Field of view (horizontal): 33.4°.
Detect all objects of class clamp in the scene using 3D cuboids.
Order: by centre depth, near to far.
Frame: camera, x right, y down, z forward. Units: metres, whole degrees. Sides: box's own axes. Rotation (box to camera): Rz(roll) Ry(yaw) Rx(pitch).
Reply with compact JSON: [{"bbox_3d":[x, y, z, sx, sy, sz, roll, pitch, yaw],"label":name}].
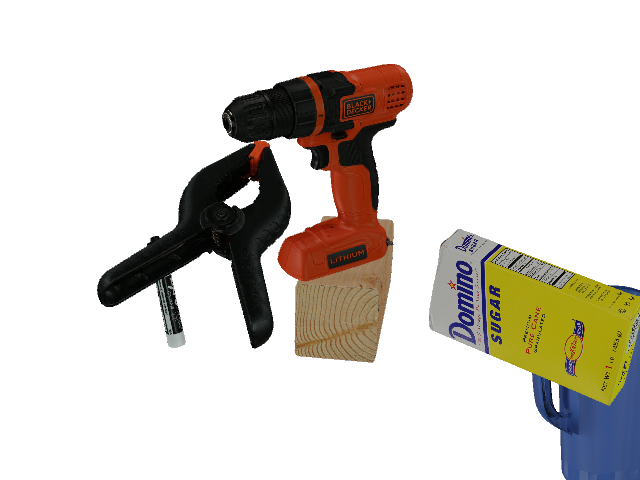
[{"bbox_3d":[-0.079,-0.004,0.739,0.120,0.171,0.039,12,-43,1],"label":"clamp"}]

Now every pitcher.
[{"bbox_3d":[0.343,0.184,1.305,0.149,0.243,0.144,4,15,22],"label":"pitcher"}]

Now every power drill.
[{"bbox_3d":[-0.001,-0.060,0.962,0.184,0.188,0.057,-15,33,-26],"label":"power drill"}]

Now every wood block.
[{"bbox_3d":[0.031,0.051,1.234,0.091,0.090,0.206,4,23,7],"label":"wood block"}]

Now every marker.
[{"bbox_3d":[-0.161,0.054,1.117,0.020,0.121,0.020,-9,17,2],"label":"marker"}]

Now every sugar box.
[{"bbox_3d":[0.182,0.064,0.921,0.176,0.093,0.048,20,33,25],"label":"sugar box"}]
